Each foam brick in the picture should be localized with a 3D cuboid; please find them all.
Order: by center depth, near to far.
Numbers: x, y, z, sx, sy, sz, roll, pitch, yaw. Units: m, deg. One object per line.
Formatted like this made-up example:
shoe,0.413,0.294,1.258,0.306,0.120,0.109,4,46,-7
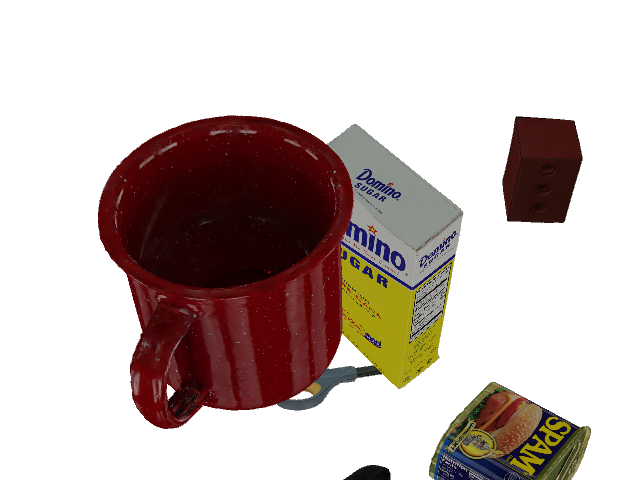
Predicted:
foam brick,0.190,-0.061,0.922,0.053,0.051,0.078,2,-44,1

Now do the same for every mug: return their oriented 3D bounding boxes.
mug,-0.037,0.021,0.407,0.093,0.117,0.081,14,-40,15

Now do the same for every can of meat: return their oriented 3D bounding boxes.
can of meat,0.144,0.163,0.813,0.084,0.057,0.101,27,40,28

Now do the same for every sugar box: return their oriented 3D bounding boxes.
sugar box,0.037,0.016,0.683,0.048,0.093,0.176,-38,-27,-19

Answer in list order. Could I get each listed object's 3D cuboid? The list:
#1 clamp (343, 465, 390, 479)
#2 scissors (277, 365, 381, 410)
clamp,-0.038,0.200,0.633,0.210,0.036,0.164,-5,28,1
scissors,0.026,0.161,1.205,0.201,0.016,0.096,1,24,-8
